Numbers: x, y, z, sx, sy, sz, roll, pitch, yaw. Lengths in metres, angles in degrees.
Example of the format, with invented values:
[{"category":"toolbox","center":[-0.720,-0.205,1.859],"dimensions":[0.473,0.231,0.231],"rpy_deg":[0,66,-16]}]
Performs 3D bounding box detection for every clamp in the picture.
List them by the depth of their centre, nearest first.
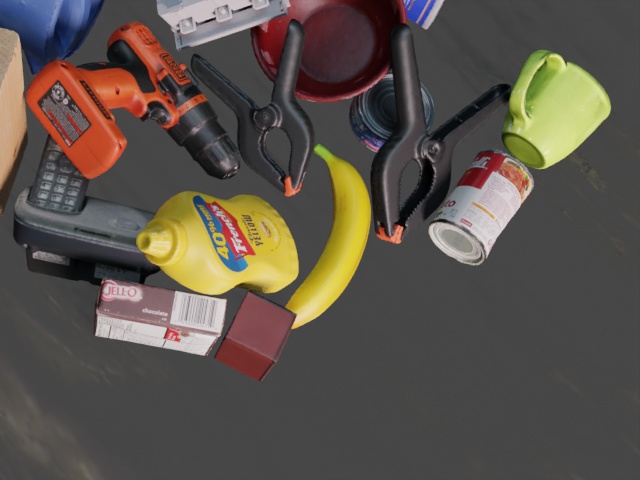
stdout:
[{"category":"clamp","center":[-0.044,-0.132,1.062],"dimensions":[0.120,0.039,0.171],"rpy_deg":[-25,94,20]},{"category":"clamp","center":[0.113,-0.096,1.085],"dimensions":[0.164,0.036,0.210],"rpy_deg":[14,92,-33]}]

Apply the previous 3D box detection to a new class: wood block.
[{"category":"wood block","center":[-0.312,-0.104,0.927],"dimensions":[0.090,0.206,0.091],"rpy_deg":[16,68,-7]}]

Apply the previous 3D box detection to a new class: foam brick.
[{"category":"foam brick","center":[-0.060,0.089,0.987],"dimensions":[0.051,0.078,0.053],"rpy_deg":[26,65,-3]}]

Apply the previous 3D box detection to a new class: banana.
[{"category":"banana","center":[0.012,0.000,1.059],"dimensions":[0.069,0.037,0.197],"rpy_deg":[7,67,8]}]

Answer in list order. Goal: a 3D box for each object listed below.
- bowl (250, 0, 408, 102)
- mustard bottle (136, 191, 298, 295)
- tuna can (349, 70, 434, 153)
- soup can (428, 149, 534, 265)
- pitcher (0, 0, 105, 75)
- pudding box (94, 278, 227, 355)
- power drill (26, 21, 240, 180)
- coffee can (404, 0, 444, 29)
[{"category":"bowl","center":[0.012,-0.213,1.106],"dimensions":[0.162,0.055,0.162],"rpy_deg":[-2,80,9]},{"category":"mustard bottle","center":[-0.097,0.002,0.959],"dimensions":[0.191,0.058,0.096],"rpy_deg":[1,60,-60]},{"category":"tuna can","center":[0.076,-0.134,1.120],"dimensions":[0.086,0.034,0.086],"rpy_deg":[4,70,-12]},{"category":"soup can","center":[0.164,-0.033,1.087],"dimensions":[0.068,0.069,0.102],"rpy_deg":[36,68,1]},{"category":"pitcher","center":[-0.327,-0.286,1.028],"dimensions":[0.243,0.145,0.149],"rpy_deg":[27,67,1]},{"category":"pudding box","center":[-0.147,0.071,0.966],"dimensions":[0.113,0.090,0.039],"rpy_deg":[13,71,-9]},{"category":"power drill","center":[-0.170,-0.116,1.000],"dimensions":[0.184,0.057,0.187],"rpy_deg":[51,28,2]},{"category":"coffee can","center":[0.076,-0.304,1.144],"dimensions":[0.140,0.103,0.102],"rpy_deg":[26,67,-3]}]
